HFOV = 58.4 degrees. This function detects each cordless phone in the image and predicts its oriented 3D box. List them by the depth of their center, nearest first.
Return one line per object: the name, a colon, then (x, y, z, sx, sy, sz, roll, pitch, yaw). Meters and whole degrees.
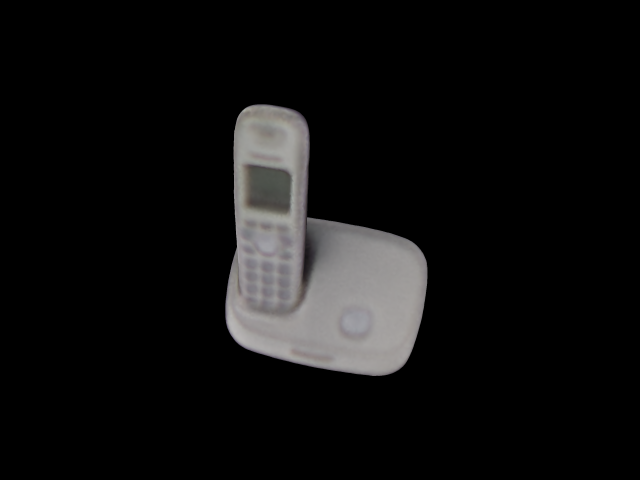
cordless phone: (0.004, 0.001, 0.400, 0.147, 0.185, 0.094, 8, 39, 10)
